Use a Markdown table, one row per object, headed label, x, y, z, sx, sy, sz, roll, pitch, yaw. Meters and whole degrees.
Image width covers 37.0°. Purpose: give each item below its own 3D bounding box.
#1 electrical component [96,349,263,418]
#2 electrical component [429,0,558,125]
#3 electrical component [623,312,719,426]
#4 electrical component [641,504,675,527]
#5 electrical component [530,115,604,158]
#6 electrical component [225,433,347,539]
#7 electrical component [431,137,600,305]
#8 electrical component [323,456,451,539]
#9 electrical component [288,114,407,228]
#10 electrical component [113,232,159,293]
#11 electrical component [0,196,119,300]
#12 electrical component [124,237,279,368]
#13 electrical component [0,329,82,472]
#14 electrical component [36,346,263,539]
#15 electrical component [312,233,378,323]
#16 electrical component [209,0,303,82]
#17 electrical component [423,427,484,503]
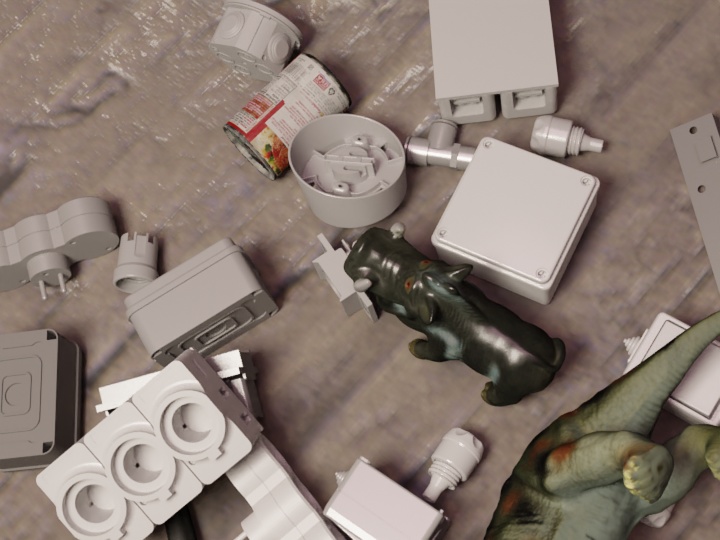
| label | x | y | z | sx | sy | sz | roll | pitch | yaw |
| --- | --- | --- | --- | --- | --- | --- | --- | --- | --- |
| electrical component | -0.148 | 0.112 | 0.904 | 0.121 | 0.079 | 0.063 | -16 | 84 | 5 |
| electrical component | 0.119 | -0.230 | 0.985 | 0.105 | 0.060 | 0.186 | -6 | 69 | 9 |
| electrical component | 0.250 | 0.077 | 0.843 | 0.096 | 0.061 | 0.061 | 30 | 85 | 19 |
| electrical component | 0.232 | 0.166 | 0.833 | 0.035 | 0.035 | 0.061 | 27 | 75 | 18 |
| electrical component | 0.183 | -0.115 | 0.945 | 0.061 | 0.035 | 0.035 | 14 | 73 | 13 |
| electrical component | -0.070 | 0.205 | 0.865 | 0.074 | 0.052 | 0.138 | -40 | 68 | -2 |
| electrical component | 0.133 | -0.042 | 0.916 | 0.109 | 0.056 | 0.108 | 24 | 76 | 18 |
| electrical component | 0.014 | 0.194 | 0.848 | 0.096 | 0.061 | 0.061 | 31 | 78 | 19 |
| electrical component | -0.008 | -0.087 | 0.947 | 0.099 | 0.064 | 0.099 | -7 | 49 | 8 |
| electrical component | -0.202 | -0.007 | 0.975 | 0.040 | 0.040 | 0.046 | -4 | 64 | 9 |
| electrical component | -0.286 | -0.008 | 0.984 | 0.138 | 0.052 | 0.073 | -20 | 68 | 3 |
| electrical component | -0.137 | 0.031 | 0.928 | 0.113 | 0.078 | 0.057 | -32 | 70 | -2 |
| electrical component | -0.287 | 0.114 | 0.936 | 0.078 | 0.057 | 0.113 | -7 | 69 | 8 |
| electrical component | -0.164 | 0.144 | 0.839 | 0.150 | 0.061 | 0.089 | -40 | 93 | 7 |
| electrical component | 0.000 | 0.000 | 0.934 | 0.064 | 0.042 | 0.081 | -33 | 68 | -6 |
| electrical component | -0.099 | -0.216 | 1.011 | 0.080 | 0.080 | 0.051 | 21 | 81 | 17 |
| electrical component | 0.071 | 0.158 | 0.861 | 0.035 | 0.035 | 0.061 | 30 | 67 | 19 |
